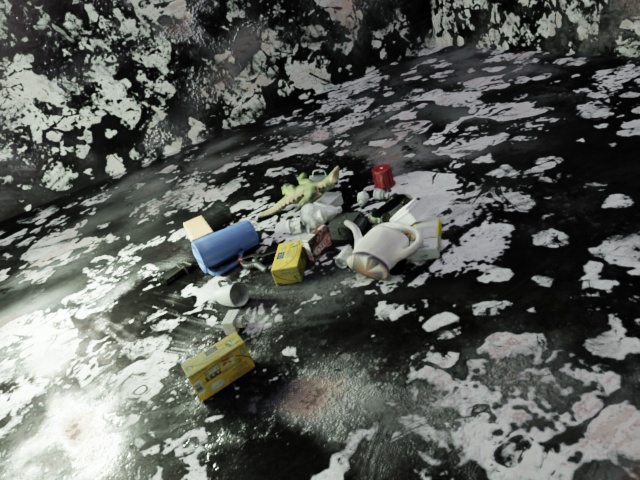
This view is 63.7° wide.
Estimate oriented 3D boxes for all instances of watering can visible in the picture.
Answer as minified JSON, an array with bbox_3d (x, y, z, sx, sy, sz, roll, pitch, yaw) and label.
[{"bbox_3d":[0.167,0.019,1.676,0.348,0.102,0.228,9,46,44],"label":"watering can"}]

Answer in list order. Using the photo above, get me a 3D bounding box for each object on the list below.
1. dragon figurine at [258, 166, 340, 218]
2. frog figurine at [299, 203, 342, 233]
[{"bbox_3d":[-0.085,-0.177,2.130,0.410,0.121,0.245,-35,16,3],"label":"dragon figurine"},{"bbox_3d":[0.006,-0.100,1.982,0.159,0.122,0.138,-30,9,2],"label":"frog figurine"}]
